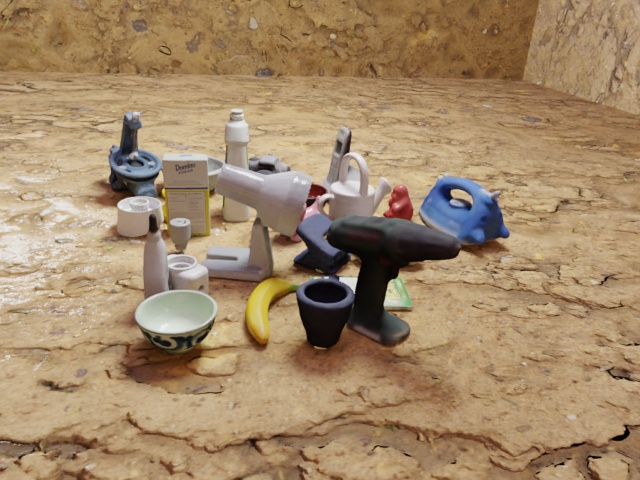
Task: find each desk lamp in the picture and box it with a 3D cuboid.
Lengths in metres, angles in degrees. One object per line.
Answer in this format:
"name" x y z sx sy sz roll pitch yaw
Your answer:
"desk lamp" -0.119 -0.035 1.073 0.203 0.214 0.118 4 25 0

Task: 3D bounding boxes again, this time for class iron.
"iron" 0.322 -0.085 1.334 0.119 0.141 0.257 -11 29 -29

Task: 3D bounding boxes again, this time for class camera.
"camera" -0.154 -0.161 1.466 0.143 0.101 0.137 7 25 5

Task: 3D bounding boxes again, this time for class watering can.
"watering can" 0.076 -0.099 1.263 0.100 0.194 0.173 22 31 33

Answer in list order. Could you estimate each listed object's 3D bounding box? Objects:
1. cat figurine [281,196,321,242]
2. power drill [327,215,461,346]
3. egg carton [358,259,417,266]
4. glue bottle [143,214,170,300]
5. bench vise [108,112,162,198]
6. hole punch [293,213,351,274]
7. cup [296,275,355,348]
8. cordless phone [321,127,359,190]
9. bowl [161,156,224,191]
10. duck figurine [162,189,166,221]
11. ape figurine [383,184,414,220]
"cat figurine" -0.044 -0.062 1.256 0.128 0.118 0.067 -17 32 -37
"power drill" 0.109 0.057 0.922 0.228 0.208 0.076 22 31 33
"egg carton" 0.141 0.006 1.198 0.150 0.069 0.107 2 25 -5
"glue bottle" -0.270 0.037 0.944 0.037 0.173 0.078 0 26 -9
"bench vise" -0.470 -0.210 1.380 0.206 0.220 0.122 19 29 28
"hole punch" 0.011 0.004 1.155 0.100 0.091 0.109 15 28 22
"cup" 0.009 0.115 0.916 0.091 0.095 0.118 9 26 10
"cordless phone" 0.066 -0.183 1.449 0.094 0.185 0.147 -10 29 -27
"bowl" -0.323 -0.161 1.469 0.167 0.075 0.167 4 25 -1
"duck figurine" -0.317 -0.086 1.300 0.104 0.086 0.078 15 27 22
"ape figurine" 0.191 -0.092 1.385 0.076 0.092 0.078 13 27 17
